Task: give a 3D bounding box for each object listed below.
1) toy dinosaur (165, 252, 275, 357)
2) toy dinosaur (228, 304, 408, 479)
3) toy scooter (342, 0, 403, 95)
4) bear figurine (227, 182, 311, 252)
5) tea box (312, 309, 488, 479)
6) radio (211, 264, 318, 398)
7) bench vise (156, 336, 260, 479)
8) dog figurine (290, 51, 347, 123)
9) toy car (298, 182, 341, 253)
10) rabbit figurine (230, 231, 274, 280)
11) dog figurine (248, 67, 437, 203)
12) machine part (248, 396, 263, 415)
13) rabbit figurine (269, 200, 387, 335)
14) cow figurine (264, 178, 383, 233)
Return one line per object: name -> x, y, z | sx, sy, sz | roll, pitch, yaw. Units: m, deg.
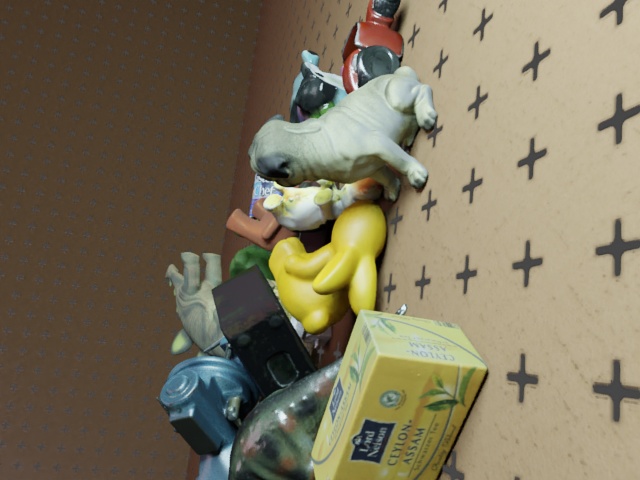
toy dinosaur -> -0.145, 0.153, 0.897 | 0.472, 0.105, 0.198 | 27, 107, 42
toy dinosaur -> -0.034, 0.248, 0.575 | 0.131, 0.192, 0.404 | -155, 75, -72
toy scooter -> 0.067, -0.252, 0.757 | 0.135, 0.075, 0.184 | 139, 142, -66
bear figurine -> -0.065, -0.074, 0.963 | 0.120, 0.132, 0.195 | -36, -22, -52
tea box -> 0.061, 0.152, 0.467 | 0.068, 0.098, 0.169 | -109, 31, -63
radio -> -0.047, 0.154, 0.674 | 0.229, 0.073, 0.131 | 61, 174, -19
bench vise -> -0.120, 0.217, 0.719 | 0.129, 0.223, 0.241 | -28, 30, 19
dog figurine -> -0.009, -0.192, 0.921 | 0.192, 0.108, 0.219 | -97, 23, -53
toy car -> -0.002, -0.003, 0.833 | 0.089, 0.053, 0.202 | 7, 84, 33
rabbit figurine -> -0.129, 0.022, 1.165 | 0.121, 0.158, 0.170 | -6, 40, 33
dog figurine -> 0.023, -0.136, 0.620 | 0.121, 0.190, 0.172 | 133, 146, -64
machine part -> -0.092, 0.325, 0.953 | 0.243, 0.079, 0.079 | 117, 158, -47
rabbit figurine -> 0.019, 0.027, 0.682 | 0.173, 0.122, 0.162 | -51, 19, 22
cow figurine -> 0.015, -0.047, 0.750 | 0.098, 0.168, 0.068 | 57, -141, -45
